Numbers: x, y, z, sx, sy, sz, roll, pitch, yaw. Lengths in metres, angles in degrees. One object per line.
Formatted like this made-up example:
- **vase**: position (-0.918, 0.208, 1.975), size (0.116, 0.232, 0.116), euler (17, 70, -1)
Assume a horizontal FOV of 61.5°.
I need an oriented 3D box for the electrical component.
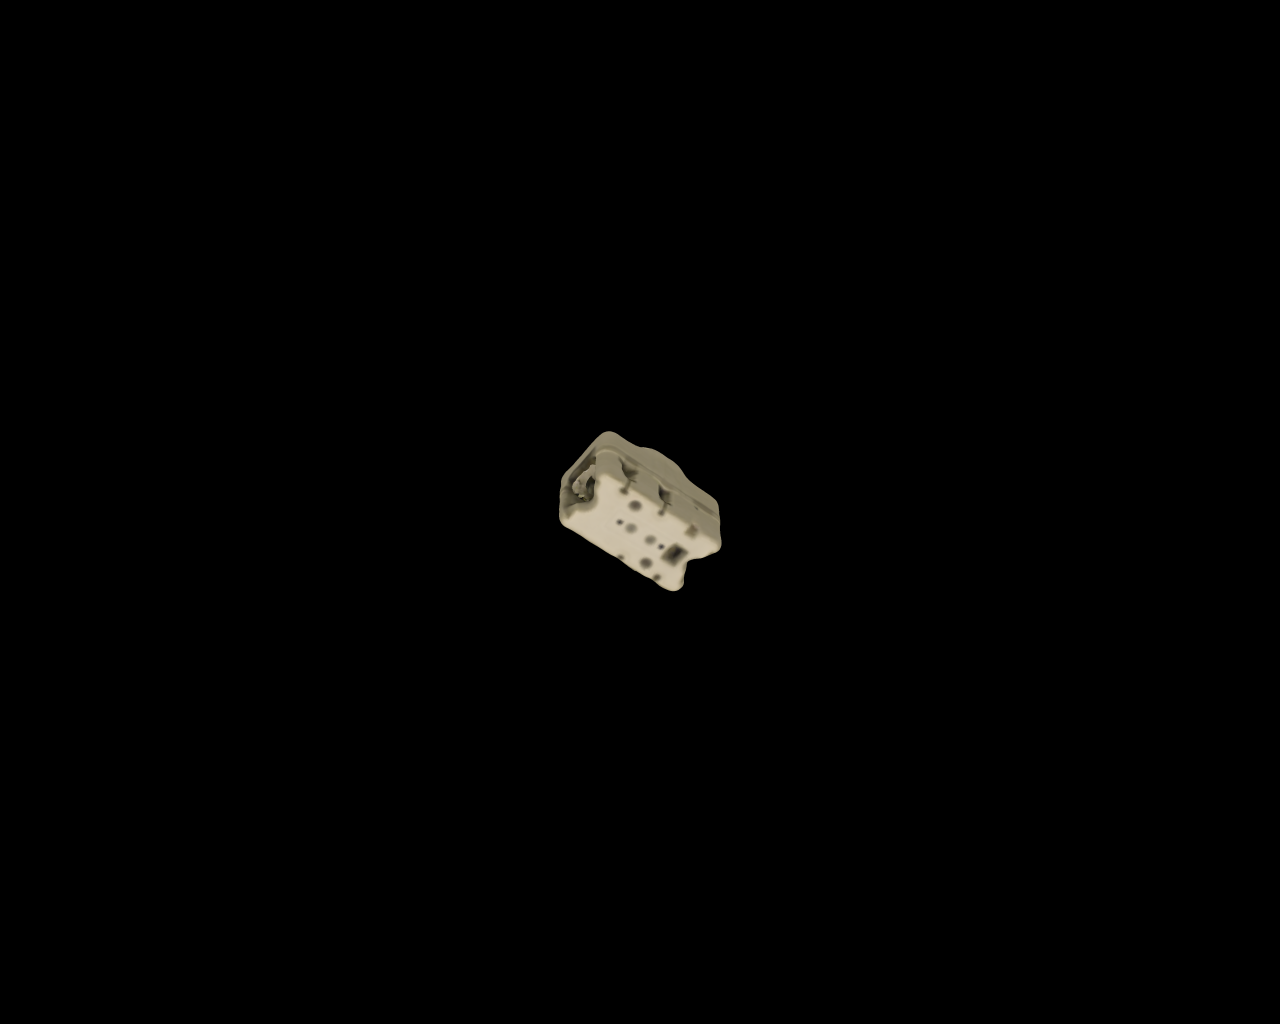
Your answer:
- **electrical component**: position (0.001, -0.003, 0.650), size (0.089, 0.050, 0.056), euler (33, 29, -21)
